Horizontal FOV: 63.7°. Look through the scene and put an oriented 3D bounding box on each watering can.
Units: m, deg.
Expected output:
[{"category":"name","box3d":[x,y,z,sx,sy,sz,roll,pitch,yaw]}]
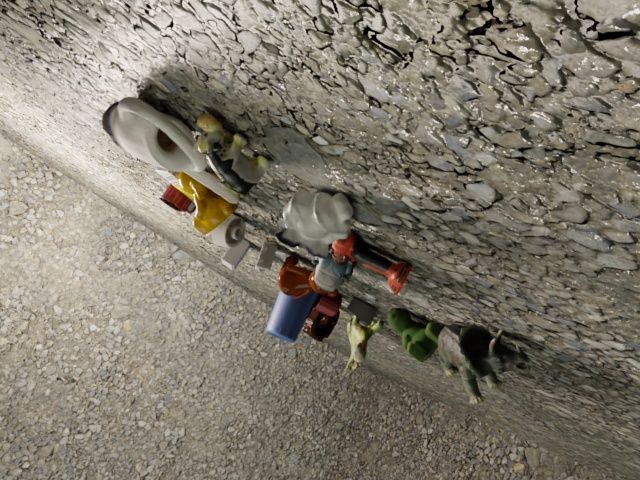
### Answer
[{"category":"watering can","box3d":[-0.322,-0.191,1.108,0.226,0.105,0.341,22,163,31]}]

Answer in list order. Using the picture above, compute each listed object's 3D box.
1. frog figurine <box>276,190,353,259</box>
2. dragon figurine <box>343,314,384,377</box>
[{"category":"frog figurine","box3d":[0.003,-0.051,1.016,0.137,0.125,0.156,38,129,2]},{"category":"dragon figurine","box3d":[0.130,0.402,1.973,0.122,0.246,0.405,25,163,0]}]
